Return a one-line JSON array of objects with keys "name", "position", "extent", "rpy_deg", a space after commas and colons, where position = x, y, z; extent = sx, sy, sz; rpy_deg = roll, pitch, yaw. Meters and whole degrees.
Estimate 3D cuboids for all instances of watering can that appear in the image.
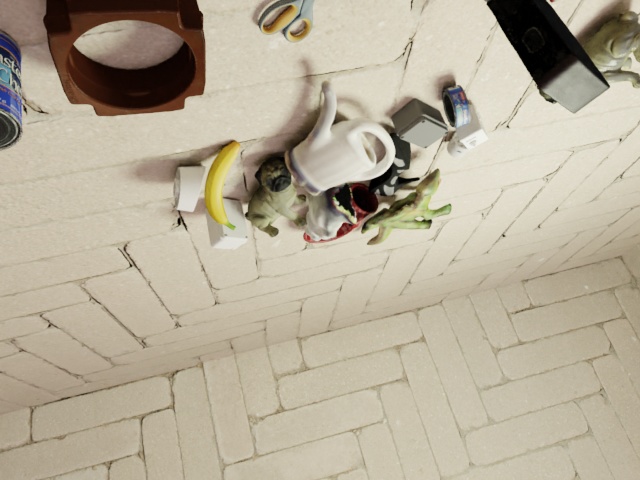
[{"name": "watering can", "position": [0.022, -0.198, 1.081], "extent": [0.222, 0.106, 0.343], "rpy_deg": [-25, -29, 22]}]

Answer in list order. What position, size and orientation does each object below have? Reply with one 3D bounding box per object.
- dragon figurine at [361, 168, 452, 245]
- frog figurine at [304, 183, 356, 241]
[{"name": "dragon figurine", "position": [0.202, -0.065, 1.424], "extent": [0.244, 0.124, 0.403], "rpy_deg": [-7, -26, -45]}, {"name": "frog figurine", "position": [0.004, -0.066, 1.318], "extent": [0.157, 0.138, 0.123], "rpy_deg": [-30, -12, 33]}]
